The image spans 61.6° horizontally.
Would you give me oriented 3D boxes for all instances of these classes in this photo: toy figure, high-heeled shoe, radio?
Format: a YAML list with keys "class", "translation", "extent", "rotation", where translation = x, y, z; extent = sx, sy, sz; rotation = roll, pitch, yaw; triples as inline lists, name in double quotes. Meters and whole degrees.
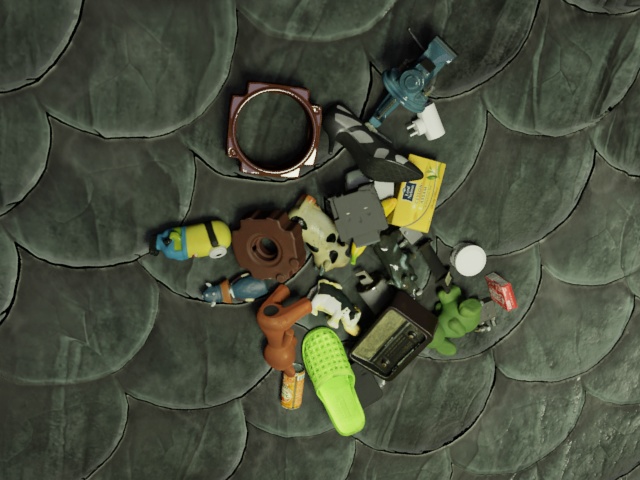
- class: "toy figure"
  translation: [-0.202, 0.120, 1.282]
  extent: [0.155, 0.064, 0.057]
  rotation: [-11, 145, -2]
- class: "high-heeled shoe"
  translation: [0.120, -0.218, 1.203]
  extent: [0.249, 0.086, 0.145]
  rotation: [17, 60, -7]
- class: "radio"
  translation: [0.176, 0.237, 1.297]
  extent: [0.131, 0.073, 0.229]
  rotation: [35, 132, 3]
- class: "toy figure"
  translation: [-0.293, 0.001, 1.220]
  extent: [0.180, 0.082, 0.089]
  rotation: [-1, 108, -7]

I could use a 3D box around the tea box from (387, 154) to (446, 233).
- class: "tea box"
  translation: [0.223, -0.111, 1.273]
  extent: [0.098, 0.068, 0.169]
  rotation: [11, 96, -14]

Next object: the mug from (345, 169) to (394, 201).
- class: "mug"
  translation: [0.113, -0.125, 1.263]
  extent: [0.107, 0.081, 0.109]
  rotation: [-2, 135, -3]

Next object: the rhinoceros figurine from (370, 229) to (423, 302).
- class: "rhinoceros figurine"
  translation: [0.191, 0.066, 1.299]
  extent: [0.073, 0.112, 0.190]
  rotation: [-23, 105, 24]

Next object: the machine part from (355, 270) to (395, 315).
- class: "machine part"
  translation: [0.170, 0.167, 1.351]
  extent: [0.079, 0.079, 0.243]
  rotation: [-36, 108, 2]

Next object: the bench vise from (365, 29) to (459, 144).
- class: "bench vise"
  translation: [0.185, -0.332, 1.178]
  extent: [0.129, 0.224, 0.240]
  rotation: [36, 127, -13]

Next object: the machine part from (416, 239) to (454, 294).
- class: "machine part"
  translation: [0.294, 0.063, 1.351]
  extent: [0.039, 0.084, 0.138]
  rotation: [-26, 102, 36]

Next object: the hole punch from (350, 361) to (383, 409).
- class: "hole punch"
  translation: [0.093, 0.377, 1.405]
  extent: [0.142, 0.092, 0.116]
  rotation: [-30, 83, 2]

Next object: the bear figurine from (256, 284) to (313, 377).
- class: "bear figurine"
  translation: [-0.085, 0.228, 1.310]
  extent: [0.132, 0.120, 0.195]
  rotation: [-39, 134, -30]

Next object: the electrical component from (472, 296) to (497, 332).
- class: "electrical component"
  translation: [0.431, 0.196, 1.421]
  extent: [0.078, 0.045, 0.102]
  rotation: [-16, 108, -6]

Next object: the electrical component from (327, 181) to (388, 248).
- class: "electrical component"
  translation: [0.089, -0.054, 1.201]
  extent: [0.115, 0.058, 0.134]
  rotation: [-18, 102, 12]

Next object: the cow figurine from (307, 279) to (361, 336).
- class: "cow figurine"
  translation: [0.048, 0.167, 1.338]
  extent: [0.167, 0.068, 0.098]
  rotation: [33, 92, -18]

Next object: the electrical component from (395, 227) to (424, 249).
- class: "electrical component"
  translation: [0.222, -0.023, 1.334]
  extent: [0.094, 0.021, 0.063]
  rotation: [-40, 108, 3]

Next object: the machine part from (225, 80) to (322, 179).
- class: "machine part"
  translation: [-0.103, -0.241, 1.181]
  extent: [0.201, 0.087, 0.201]
  rotation: [5, 107, -12]

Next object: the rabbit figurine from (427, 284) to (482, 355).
- class: "rabbit figurine"
  translation: [0.309, 0.216, 1.369]
  extent: [0.170, 0.121, 0.158]
  rotation: [-28, 137, -21]

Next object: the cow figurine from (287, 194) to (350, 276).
- class: "cow figurine"
  translation: [-0.003, -0.004, 1.268]
  extent: [0.194, 0.086, 0.127]
  rotation: [42, 89, -20]

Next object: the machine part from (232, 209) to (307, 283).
- class: "machine part"
  translation: [-0.118, 0.014, 1.229]
  extent: [0.180, 0.056, 0.179]
  rotation: [9, 118, 17]
